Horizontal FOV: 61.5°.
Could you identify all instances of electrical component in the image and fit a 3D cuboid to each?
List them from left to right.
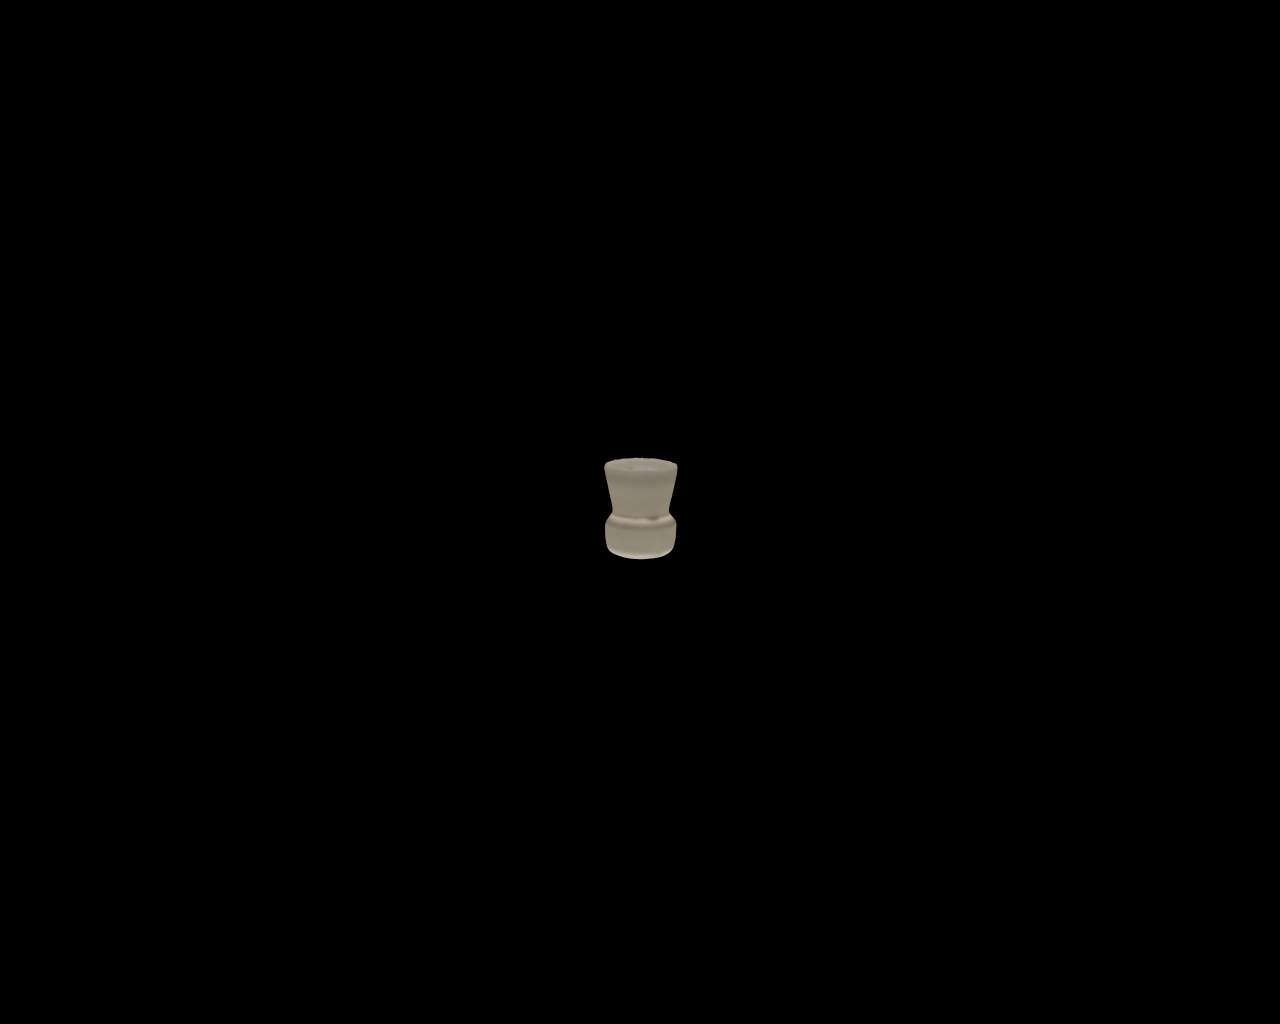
[{"bbox_3d":[0.001,-0.003,0.650,0.045,0.055,0.045,0,13,0],"label":"electrical component"}]
